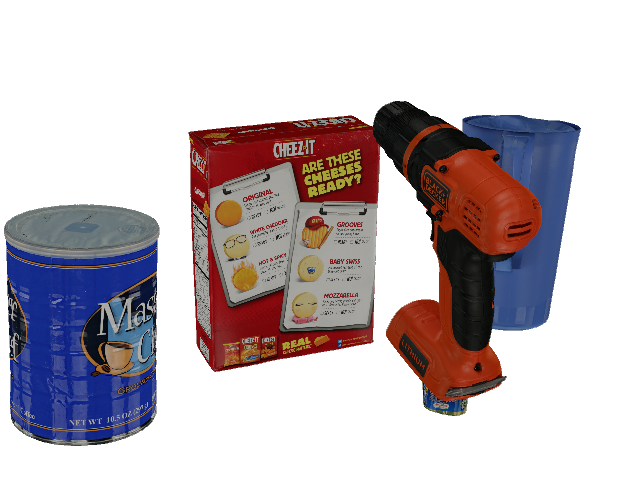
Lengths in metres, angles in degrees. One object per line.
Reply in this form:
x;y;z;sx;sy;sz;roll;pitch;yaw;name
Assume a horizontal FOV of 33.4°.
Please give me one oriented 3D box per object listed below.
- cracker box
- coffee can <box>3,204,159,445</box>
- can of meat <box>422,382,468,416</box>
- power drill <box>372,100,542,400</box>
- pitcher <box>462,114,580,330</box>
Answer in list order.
-0.034;0.001;0.982;0.164;0.214;0.072;-8;22;-21;cracker box
-0.164;0.056;0.740;0.103;0.140;0.103;3;18;-1;coffee can
0.152;0.150;1.276;0.057;0.084;0.102;6;19;3;can of meat
0.087;0.007;0.779;0.057;0.188;0.185;-13;34;-19;power drill
0.220;-0.021;1.235;0.149;0.243;0.145;-6;17;-32;pitcher
